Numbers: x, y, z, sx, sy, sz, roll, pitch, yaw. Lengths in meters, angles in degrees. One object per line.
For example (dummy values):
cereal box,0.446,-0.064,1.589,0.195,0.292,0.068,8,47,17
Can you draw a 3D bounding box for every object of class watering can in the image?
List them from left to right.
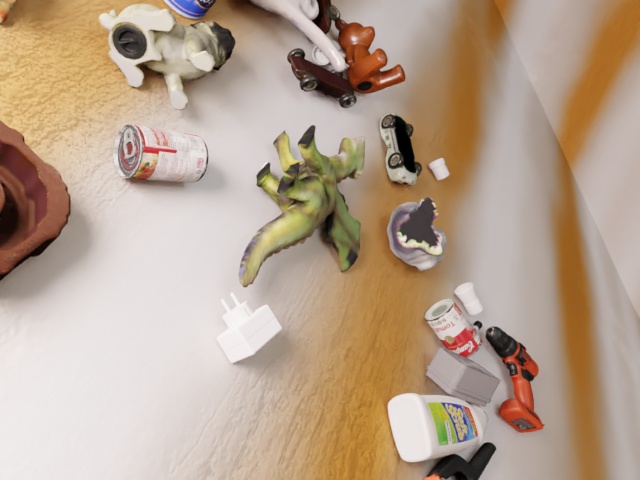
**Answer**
watering can,-0.076,-0.493,1.036,0.225,0.102,0.352,-3,60,-49

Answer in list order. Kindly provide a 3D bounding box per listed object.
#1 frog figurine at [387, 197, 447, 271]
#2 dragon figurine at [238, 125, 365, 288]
frog figurine,0.200,-0.003,1.061,0.139,0.123,0.157,64,1,18
dragon figurine,0.003,-0.043,0.854,0.239,0.121,0.420,44,48,-33
